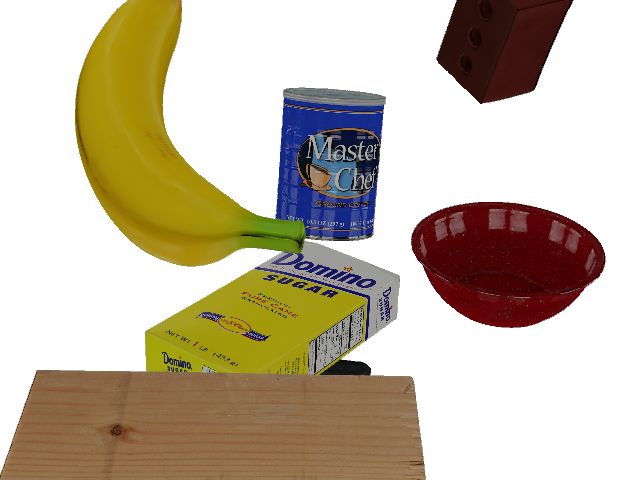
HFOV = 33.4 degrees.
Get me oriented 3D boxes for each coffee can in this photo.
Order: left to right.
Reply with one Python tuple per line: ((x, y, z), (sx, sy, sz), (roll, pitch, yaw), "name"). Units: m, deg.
((0.009, -0.079, 1.075), (0.103, 0.140, 0.103), (4, 12, -1), "coffee can")

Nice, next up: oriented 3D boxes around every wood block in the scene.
((-0.052, 0.130, 0.569), (0.206, 0.090, 0.091), (1, 33, -1), "wood block")

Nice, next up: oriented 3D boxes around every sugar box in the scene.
((-0.029, 0.059, 0.753), (0.093, 0.048, 0.175), (21, 35, 30), "sugar box")

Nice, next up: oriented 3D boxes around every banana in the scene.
((-0.070, -0.049, 0.455), (0.069, 0.037, 0.198), (-9, 45, -20), "banana")

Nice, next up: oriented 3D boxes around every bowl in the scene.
((0.155, 0.027, 0.904), (0.162, 0.055, 0.162), (1, 29, -1), "bowl")

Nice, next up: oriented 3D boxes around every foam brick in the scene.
((0.119, -0.138, 0.701), (0.051, 0.078, 0.053), (-20, 54, -30), "foam brick")

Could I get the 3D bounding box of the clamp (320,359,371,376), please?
((-0.051, 0.103, 0.994), (0.171, 0.039, 0.120), (-7, 35, -21), "clamp")
